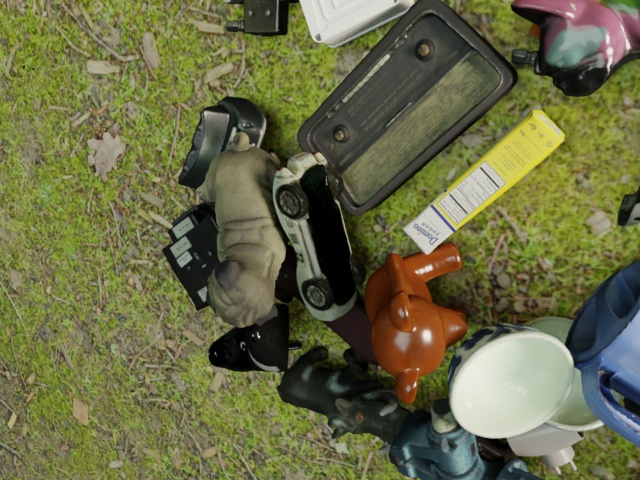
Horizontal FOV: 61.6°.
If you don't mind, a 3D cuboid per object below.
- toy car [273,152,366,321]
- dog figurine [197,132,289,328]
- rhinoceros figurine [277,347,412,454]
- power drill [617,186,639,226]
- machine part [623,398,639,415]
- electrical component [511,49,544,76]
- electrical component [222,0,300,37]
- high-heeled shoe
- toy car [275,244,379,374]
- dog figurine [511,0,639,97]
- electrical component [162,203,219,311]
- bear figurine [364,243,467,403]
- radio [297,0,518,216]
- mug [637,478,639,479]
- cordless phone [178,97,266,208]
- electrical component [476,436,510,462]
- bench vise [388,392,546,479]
[{"bbox_3d":[-0.001,-0.002,0.618,0.056,0.073,0.201,6,119,45],"label":"toy car"},{"bbox_3d":[-0.086,-0.016,0.603,0.121,0.191,0.172,-17,114,6],"label":"dog figurine"},{"bbox_3d":[0.034,0.204,0.696,0.191,0.112,0.073,14,106,31],"label":"rhinoceros figurine"},{"bbox_3d":[0.393,-0.022,0.486,0.208,0.086,0.231,18,108,25],"label":"power drill"},{"bbox_3d":[0.382,0.223,0.559,0.139,0.084,0.039,44,93,1],"label":"machine part"},{"bbox_3d":[0.246,-0.198,0.545,0.094,0.021,0.063,14,108,23],"label":"electrical component"},{"bbox_3d":[-0.075,-0.294,0.663,0.102,0.045,0.078,16,107,22],"label":"electrical component"},{"bbox_3d":[-0.107,0.133,0.693,0.145,0.248,0.086,-5,72,7],"label":"high-heeled shoe"},{"bbox_3d":[0.020,0.084,0.705,0.202,0.053,0.089,40,101,13],"label":"toy car"},{"bbox_3d":[0.281,-0.223,0.461,0.219,0.108,0.191,3,98,19],"label":"dog figurine"},{"bbox_3d":[-0.158,0.017,0.772,0.115,0.058,0.134,-29,88,26],"label":"electrical component"},{"bbox_3d":[0.110,0.077,0.562,0.132,0.196,0.120,-9,97,-3],"label":"bear figurine"},{"bbox_3d":[0.090,-0.146,0.604,0.229,0.073,0.131,-41,83,27],"label":"radio"},{"bbox_3d":[0.381,0.311,0.580,0.107,0.081,0.109,59,147,12],"label":"mug"},{"bbox_3d":[-0.078,-0.090,0.708,0.184,0.089,0.146,28,113,5],"label":"cordless phone"},{"bbox_3d":[0.169,0.262,0.679,0.119,0.048,0.074,26,111,19],"label":"electrical component"},{"bbox_3d":[0.200,0.264,0.562,0.241,0.129,0.223,6,113,41],"label":"bench vise"}]
